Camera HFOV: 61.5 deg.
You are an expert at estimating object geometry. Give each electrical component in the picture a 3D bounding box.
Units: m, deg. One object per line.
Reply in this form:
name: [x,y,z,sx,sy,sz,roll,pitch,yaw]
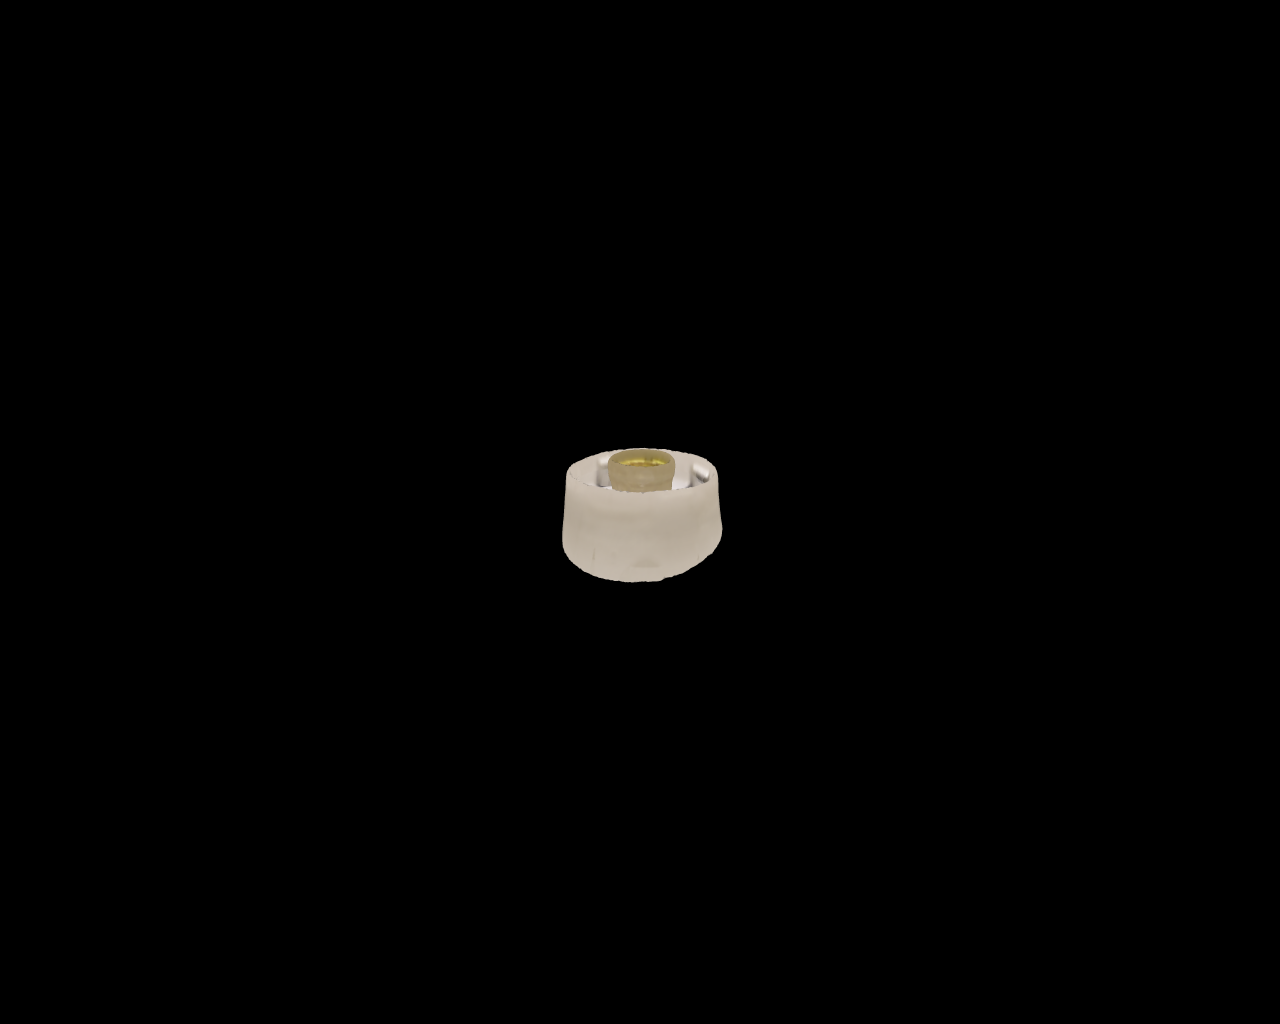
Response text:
electrical component: [0.001,-0.003,0.650,0.099,0.064,0.099,0,19,0]
